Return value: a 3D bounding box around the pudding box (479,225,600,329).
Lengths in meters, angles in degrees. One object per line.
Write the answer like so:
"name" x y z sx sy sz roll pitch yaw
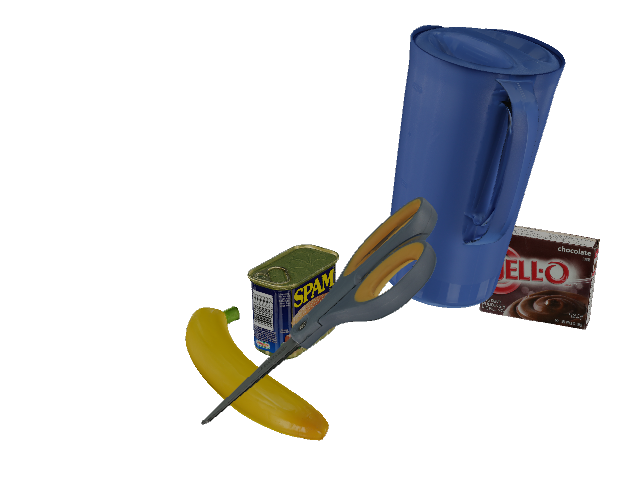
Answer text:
"pudding box" 0.223 0.035 1.093 0.114 0.090 0.039 8 23 18

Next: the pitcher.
"pitcher" 0.130 -0.060 0.952 0.145 0.243 0.149 21 31 24

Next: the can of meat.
"can of meat" -0.026 0.062 1.083 0.058 0.084 0.101 15 27 32

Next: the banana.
"banana" -0.063 0.099 0.853 0.069 0.037 0.198 -9 30 -24

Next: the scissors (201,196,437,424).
"scissors" 0.002 0.055 0.639 0.016 0.202 0.096 41 3 -19
